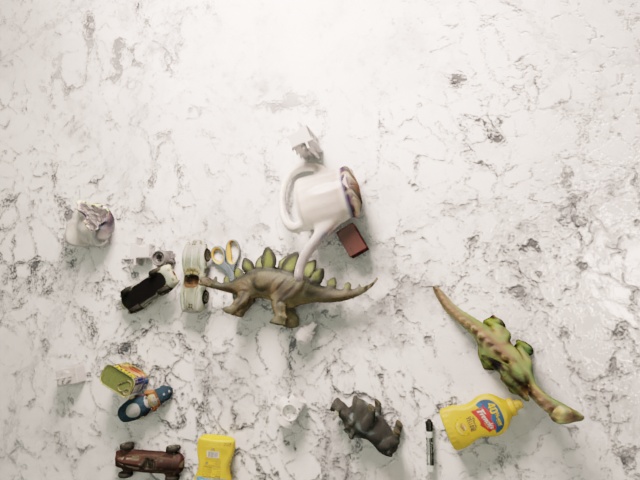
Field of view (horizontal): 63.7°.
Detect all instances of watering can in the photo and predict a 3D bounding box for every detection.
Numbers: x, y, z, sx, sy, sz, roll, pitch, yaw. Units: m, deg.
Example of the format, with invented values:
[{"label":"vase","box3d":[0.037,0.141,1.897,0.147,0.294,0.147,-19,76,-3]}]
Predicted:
[{"label":"watering can","box3d":[0.004,-0.068,1.344,0.224,0.102,0.355,-15,60,10]}]

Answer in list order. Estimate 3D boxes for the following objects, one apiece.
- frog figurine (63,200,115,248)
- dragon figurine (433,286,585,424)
[{"label":"frog figurine","box3d":[-0.673,-0.031,1.502,0.138,0.125,0.156,44,128,5]},{"label":"dragon figurine","box3d":[0.407,0.259,1.166,0.413,0.242,0.122,41,97,12]}]
